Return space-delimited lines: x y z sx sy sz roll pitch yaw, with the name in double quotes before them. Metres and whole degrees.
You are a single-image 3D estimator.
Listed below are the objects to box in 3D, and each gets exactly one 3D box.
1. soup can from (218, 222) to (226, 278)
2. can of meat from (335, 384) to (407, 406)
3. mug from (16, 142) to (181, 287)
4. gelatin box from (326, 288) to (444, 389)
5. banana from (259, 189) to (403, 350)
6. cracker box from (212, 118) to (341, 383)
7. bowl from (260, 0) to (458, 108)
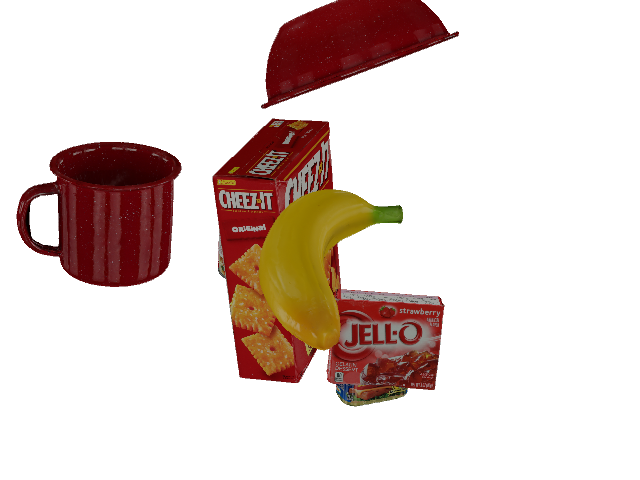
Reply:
"soup can" -0.091 -0.010 1.284 0.068 0.102 0.068 0 26 0
"can of meat" 0.071 0.168 1.422 0.102 0.084 0.057 -6 25 -21
"mug" -0.160 -0.017 0.773 0.117 0.081 0.093 -7 27 -25
"gelatin box" 0.052 0.081 0.867 0.089 0.073 0.030 4 14 -1
"banana" -0.001 0.006 0.635 0.070 0.037 0.197 3 24 15
"cracker box" -0.034 0.007 1.051 0.072 0.214 0.164 4 26 17
"bowl" 0.021 -0.154 0.818 0.162 0.055 0.162 -20 7 2
